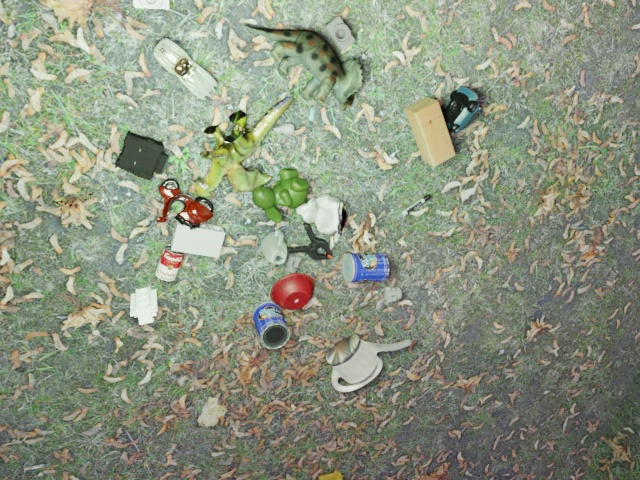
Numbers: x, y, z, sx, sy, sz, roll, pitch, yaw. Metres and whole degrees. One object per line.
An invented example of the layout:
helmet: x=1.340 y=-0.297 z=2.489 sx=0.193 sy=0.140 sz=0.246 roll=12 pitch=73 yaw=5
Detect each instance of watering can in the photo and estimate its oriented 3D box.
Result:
watering can: x=0.172 y=0.443 z=1.978 sx=0.347 sy=0.105 sz=0.221 roll=-40 pitch=118 yaw=2

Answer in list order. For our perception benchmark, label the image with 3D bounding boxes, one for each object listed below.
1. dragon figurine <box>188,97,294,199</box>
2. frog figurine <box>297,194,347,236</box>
dragon figurine: x=-0.227 y=-0.255 z=1.584 sx=0.411 sy=0.125 sz=0.237 roll=-27 pitch=135 yaw=-5
frog figurine: x=0.005 y=-0.087 z=1.729 sx=0.159 sy=0.125 sz=0.134 roll=8 pitch=124 yaw=16
